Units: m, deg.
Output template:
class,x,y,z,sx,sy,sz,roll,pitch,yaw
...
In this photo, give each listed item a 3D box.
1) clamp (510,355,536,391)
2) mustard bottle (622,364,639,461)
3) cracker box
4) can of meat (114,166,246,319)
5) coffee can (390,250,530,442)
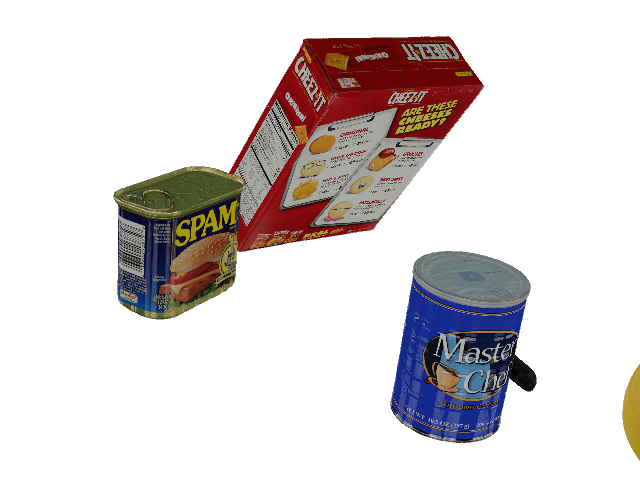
class,x,y,z,sx,sy,sz,roll,pitch,yaw
clamp,0.166,0.106,1.162,0.120,0.171,0.039,4,-44,-4
mustard bottle,0.213,0.104,0.561,0.096,0.058,0.191,-3,36,1
cracker box,0.019,-0.086,0.954,0.163,0.072,0.214,-9,-31,-36
can of meat,-0.102,0.001,0.778,0.058,0.084,0.101,19,26,29
coffee can,0.123,0.093,0.954,0.103,0.140,0.103,6,22,-3
